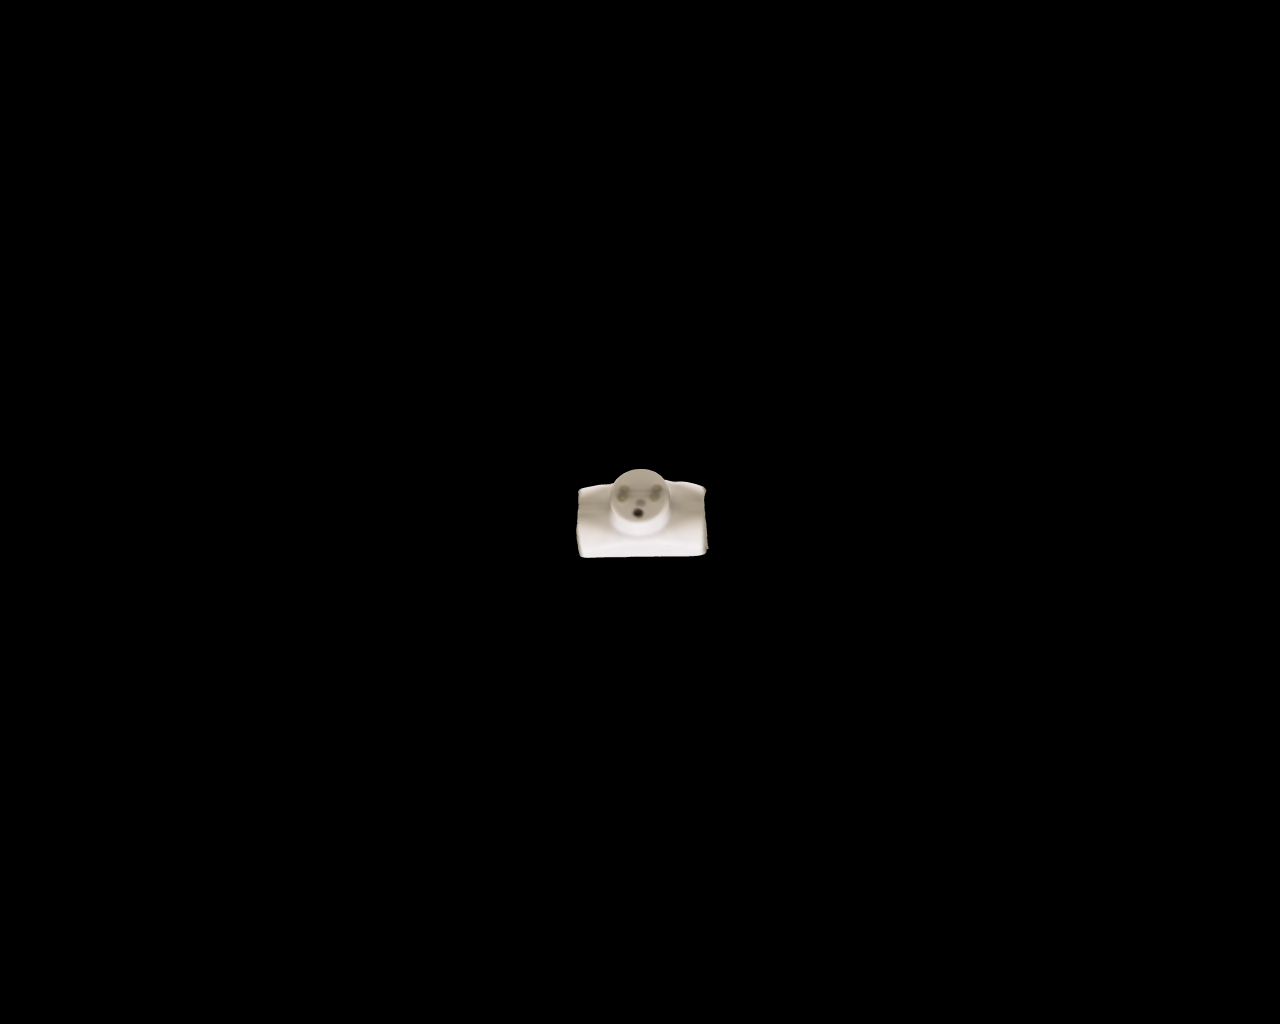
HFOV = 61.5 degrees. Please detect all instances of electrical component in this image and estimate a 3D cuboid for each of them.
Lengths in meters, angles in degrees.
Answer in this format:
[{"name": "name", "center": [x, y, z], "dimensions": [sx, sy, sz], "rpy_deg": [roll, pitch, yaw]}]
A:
[{"name": "electrical component", "center": [0.001, -0.003, 0.650], "dimensions": [0.077, 0.044, 0.079], "rpy_deg": [-1, -28, 2]}]
